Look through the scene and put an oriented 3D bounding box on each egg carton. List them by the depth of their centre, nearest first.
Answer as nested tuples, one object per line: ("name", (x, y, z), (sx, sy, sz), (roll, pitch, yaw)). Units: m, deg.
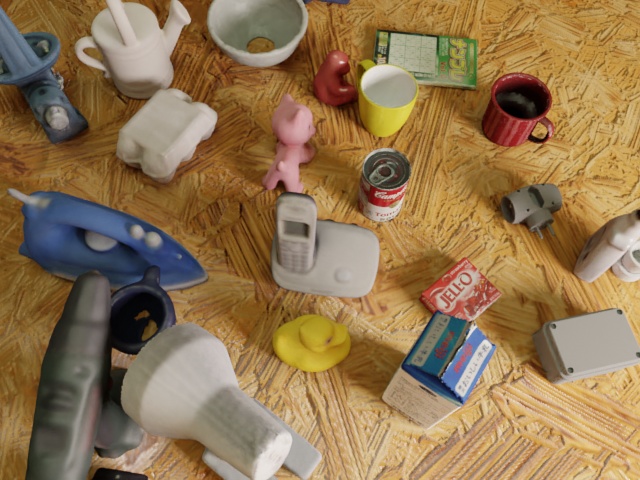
("egg carton", (-0.235, -0.163, 0.880), (0.107, 0.069, 0.150), (30, 68, 12))

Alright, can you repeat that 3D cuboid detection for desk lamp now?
("desk lamp", (-0.100, 0.204, 0.637), (0.203, 0.213, 0.118), (34, 69, 14))

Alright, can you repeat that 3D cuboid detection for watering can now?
("watering can", (-0.289, -0.322, 0.882), (0.173, 0.194, 0.100), (-41, 72, -17))

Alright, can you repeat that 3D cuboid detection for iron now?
("iron", (-0.282, -0.006, 0.768), (0.258, 0.141, 0.119), (14, 66, 5))

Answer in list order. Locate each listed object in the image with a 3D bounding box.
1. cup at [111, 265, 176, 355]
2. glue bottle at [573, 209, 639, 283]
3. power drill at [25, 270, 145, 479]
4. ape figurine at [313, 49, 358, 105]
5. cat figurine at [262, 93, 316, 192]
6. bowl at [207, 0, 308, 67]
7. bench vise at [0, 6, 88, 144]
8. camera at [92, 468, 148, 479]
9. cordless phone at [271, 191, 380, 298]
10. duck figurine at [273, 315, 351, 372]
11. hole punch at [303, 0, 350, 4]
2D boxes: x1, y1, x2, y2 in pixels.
("cup", (-0.224, 0.100, 0.746), (0.091, 0.095, 0.118), (9, 66, 3))
("glue bottle", (0.398, -0.005, 0.764), (0.037, 0.173, 0.078), (31, 69, 13))
("power drill", (-0.256, 0.173, 0.650), (0.075, 0.208, 0.229), (4, 65, 1))
("ape figurine", (0.026, -0.266, 0.920), (0.076, 0.092, 0.078), (-3, 65, -2))
("cat figurine", (-0.045, -0.147, 0.850), (0.067, 0.118, 0.128), (13, 66, 5))
("bowl", (-0.102, -0.350, 0.965), (0.167, 0.075, 0.167), (1, 65, -1))
("bench vise", (-0.422, -0.264, 0.839), (0.207, 0.220, 0.122), (36, 70, 14))
("camera", (-0.225, 0.332, 0.637), (0.143, 0.101, 0.137), (8, 66, 3))
("cordless phone", (0.007, 0.003, 0.746), (0.147, 0.185, 0.094), (5, 65, 1))
("duck figurine", (-0.010, 0.126, 0.744), (0.104, 0.086, 0.077), (0, 65, -1))
("hole punch", (0.013, -0.487, 1.021), (0.101, 0.091, 0.108), (7, 66, 2))
